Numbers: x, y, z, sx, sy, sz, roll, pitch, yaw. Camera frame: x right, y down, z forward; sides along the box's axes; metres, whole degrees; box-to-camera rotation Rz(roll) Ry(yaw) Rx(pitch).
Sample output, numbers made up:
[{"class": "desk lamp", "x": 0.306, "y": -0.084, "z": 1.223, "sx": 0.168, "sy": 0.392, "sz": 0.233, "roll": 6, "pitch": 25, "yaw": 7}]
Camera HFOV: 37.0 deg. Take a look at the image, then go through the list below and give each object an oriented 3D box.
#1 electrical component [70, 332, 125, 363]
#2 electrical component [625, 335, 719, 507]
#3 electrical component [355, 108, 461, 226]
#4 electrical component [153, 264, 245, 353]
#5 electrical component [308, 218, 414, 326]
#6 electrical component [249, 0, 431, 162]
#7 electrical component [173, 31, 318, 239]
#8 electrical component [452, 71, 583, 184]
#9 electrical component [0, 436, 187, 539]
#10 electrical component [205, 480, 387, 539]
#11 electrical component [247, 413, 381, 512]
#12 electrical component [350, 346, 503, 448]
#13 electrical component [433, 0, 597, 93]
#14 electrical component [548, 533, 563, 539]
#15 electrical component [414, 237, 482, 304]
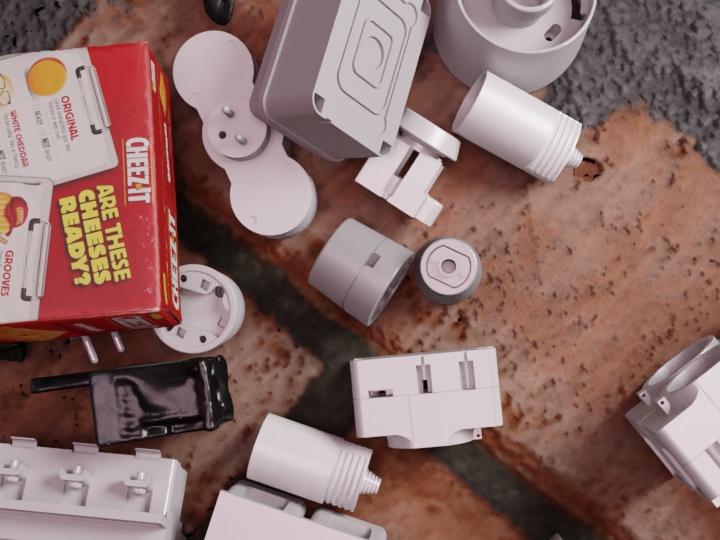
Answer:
[{"class": "electrical component", "x": -0.177, "y": 0.020, "z": 0.696, "sx": 0.077, "sy": 0.044, "sz": 0.079, "roll": -23, "pitch": 86, "yaw": 3}, {"class": "electrical component", "x": 0.251, "y": 0.049, "z": 0.634, "sx": 0.186, "sy": 0.105, "sz": 0.060, "roll": -39, "pitch": 86, "yaw": 2}, {"class": "electrical component", "x": 0.032, "y": -0.069, "z": 0.685, "sx": 0.066, "sy": 0.048, "sz": 0.055, "roll": 33, "pitch": 98, "yaw": 5}, {"class": "electrical component", "x": -0.102, "y": 0.025, "z": 0.689, "sx": 0.055, "sy": 0.047, "sz": 0.055, "roll": 0, "pitch": 88, "yaw": 4}, {"class": "electrical component", "x": 0.000, "y": 0.000, "z": 0.680, "sx": 0.047, "sy": 0.055, "sz": 0.055, "roll": 33, "pitch": 90, "yaw": 8}, {"class": "electrical component", "x": -0.012, "y": -0.130, "z": 0.659, "sx": 0.057, "sy": 0.078, "sz": 0.113, "roll": 4, "pitch": 72, "yaw": 43}, {"class": "electrical component", "x": -0.074, "y": -0.087, "z": 0.678, "sx": 0.052, "sy": 0.074, "sz": 0.138, "roll": -25, "pitch": 86, "yaw": 3}, {"class": "electrical component", "x": 0.104, "y": -0.087, "z": 0.679, "sx": 0.081, "sy": 0.043, "sz": 0.043, "roll": 28, "pitch": 90, "yaw": -8}, {"class": "electrical component", "x": -0.175, "y": 0.146, "z": 0.680, "sx": 0.121, "sy": 0.078, "sz": 0.063, "roll": 4, "pitch": 66, "yaw": 4}, {"class": "electrical component", "x": -0.061, "y": 0.238, "z": 0.671, "sx": 0.105, "sy": 0.060, "sz": 0.186, "roll": 18, "pitch": 89, "yaw": 4}, {"class": "electrical component", "x": -0.026, "y": 0.124, "z": 0.682, "sx": 0.081, "sy": 0.043, "sz": 0.043, "roll": 18, "pitch": 89, "yaw": 5}, {"class": "electrical component", "x": 0.042, "y": 0.080, "z": 0.675, "sx": 0.089, "sy": 0.050, "sz": 0.055, "roll": -6, "pitch": 87, "yaw": 4}, {"class": "electrical component", "x": 0.099, "y": -0.168, "z": 0.686, "sx": 0.099, "sy": 0.064, "sz": 0.099, "roll": 1, "pitch": 77, "yaw": -5}, {"class": "electrical component", "x": 0.111, "y": 0.196, "z": 0.669, "sx": 0.055, "sy": 0.045, "sz": 0.045, "roll": -31, "pitch": 86, "yaw": 3}, {"class": "electrical component", "x": 0.055, "y": -0.001, "z": 0.670, "sx": 0.044, "sy": 0.065, "sz": 0.044, "roll": 0, "pitch": 88, "yaw": 4}]
